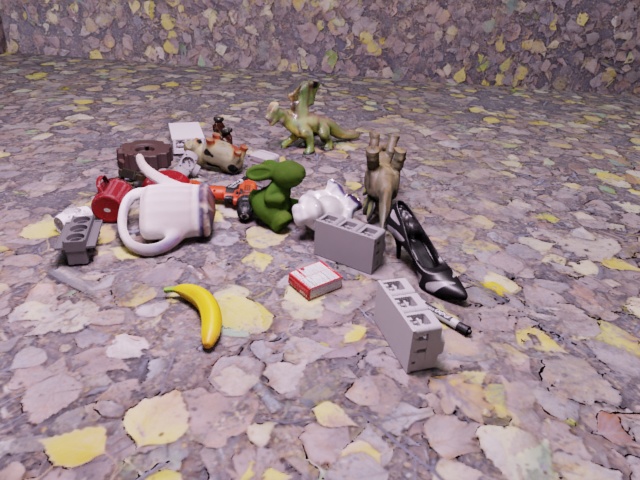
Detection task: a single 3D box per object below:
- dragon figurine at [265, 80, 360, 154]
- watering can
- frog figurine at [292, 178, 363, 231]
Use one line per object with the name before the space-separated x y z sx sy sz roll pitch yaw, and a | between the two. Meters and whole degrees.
dragon figurine | -0.023 -0.442 1.830 0.414 0.238 0.123 -20 30 -33
watering can | -0.369 -0.101 1.256 0.224 0.101 0.356 -2 48 -10
frog figurine | 0.004 -0.063 1.261 0.161 0.121 0.138 -34 85 -28
